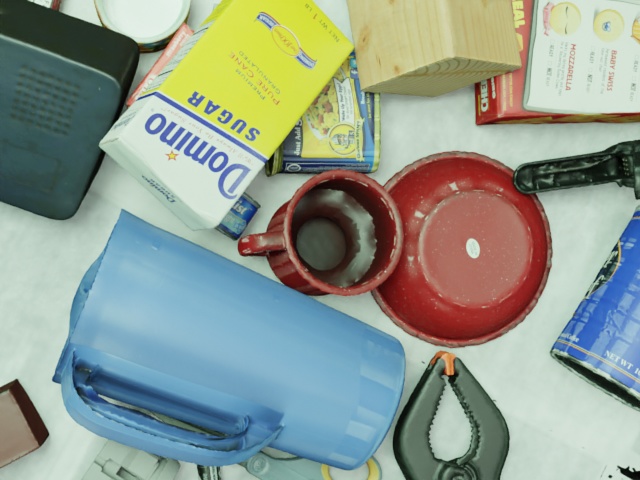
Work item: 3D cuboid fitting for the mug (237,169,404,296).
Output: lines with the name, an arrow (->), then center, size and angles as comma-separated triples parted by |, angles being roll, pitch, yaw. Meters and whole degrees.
mug -> -0.005, 0.001, 0.807 | 0.117, 0.082, 0.093 | -8, 85, -19

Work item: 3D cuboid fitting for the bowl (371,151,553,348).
bowl -> 0.116, 0.007, 0.846 | 0.162, 0.055, 0.162 | 0, 89, -8

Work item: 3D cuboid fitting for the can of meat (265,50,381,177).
can of meat -> 0.001, -0.100, 0.830 | 0.084, 0.057, 0.102 | 0, 90, -10

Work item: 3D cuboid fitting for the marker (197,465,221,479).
marker -> -0.085, 0.198, 0.835 | 0.020, 0.020, 0.121 | -7, 91, -8

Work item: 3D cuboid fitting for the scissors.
scissors -> -0.031, 0.165, 0.834 | 0.096, 0.016, 0.201 | -46, 103, -11

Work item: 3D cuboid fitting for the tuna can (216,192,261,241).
tuna can -> -0.089, -0.035, 0.801 | 0.086, 0.086, 0.034 | 34, 87, -7

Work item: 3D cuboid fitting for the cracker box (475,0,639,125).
cracker box -> 0.231, -0.177, 0.856 | 0.213, 0.072, 0.164 | -3, 91, -9

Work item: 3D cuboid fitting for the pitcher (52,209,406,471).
pitcher -> -0.066, 0.089, 0.779 | 0.242, 0.145, 0.149 | 22, 84, -10

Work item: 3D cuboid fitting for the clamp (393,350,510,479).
clamp -> 0.098, 0.196, 0.852 | 0.164, 0.036, 0.210 | -11, 89, -7

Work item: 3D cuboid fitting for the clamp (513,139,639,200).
clamp -> 0.236, -0.059, 0.844 | 0.171, 0.120, 0.039 | -16, 110, -48

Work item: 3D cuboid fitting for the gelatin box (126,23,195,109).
gelatin box -> -0.113, -0.118, 0.796 | 0.030, 0.089, 0.073 | 35, 85, -7

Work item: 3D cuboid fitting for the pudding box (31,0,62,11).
pudding box -> -0.254, -0.183, 0.802 | 0.113, 0.039, 0.090 | 18, 88, -9

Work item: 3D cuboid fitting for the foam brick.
foam brick -> -0.250, 0.145, 0.794 | 0.078, 0.053, 0.051 | -27, 94, -8

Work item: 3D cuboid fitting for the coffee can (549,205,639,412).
coffee can -> 0.261, 0.057, 0.843 | 0.102, 0.103, 0.140 | 33, 86, -7

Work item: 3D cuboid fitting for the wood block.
wood block -> 0.075, -0.220, 0.797 | 0.090, 0.090, 0.206 | -3, 83, -46

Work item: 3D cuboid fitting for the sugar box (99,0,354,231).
sugar box -> -0.061, -0.101, 0.741 | 0.093, 0.048, 0.176 | 43, 67, -22
